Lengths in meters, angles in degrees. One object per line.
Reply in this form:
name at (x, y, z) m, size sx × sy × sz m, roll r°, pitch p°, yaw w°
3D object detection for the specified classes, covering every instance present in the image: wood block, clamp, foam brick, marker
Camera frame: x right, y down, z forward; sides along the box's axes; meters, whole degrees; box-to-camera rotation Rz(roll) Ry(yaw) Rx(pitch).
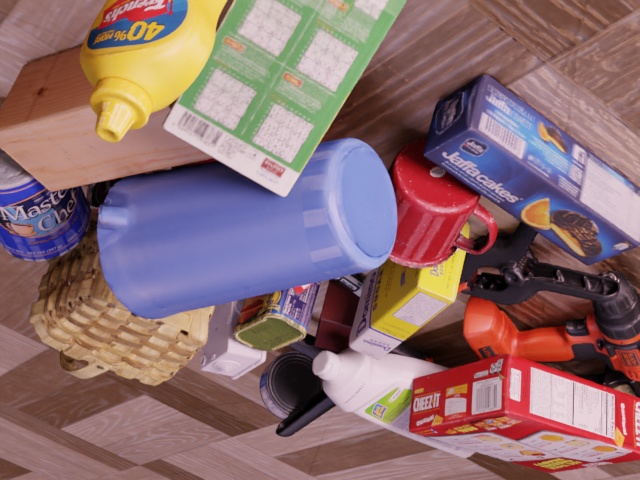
wood block at (-0.178, -0.116, 0.933) m, size 0.206 × 0.090 × 0.090 m, roll -7°, pitch 141°, yaw 35°
clamp at (0.189, 0.015, 1.019) m, size 0.172 × 0.039 × 0.120 m, roll -10°, pitch 115°, yaw 45°
foam brick at (0.025, 0.090, 1.210) m, size 0.051 × 0.053 × 0.078 m, roll 15°, pitch 149°, yaw 2°
clamp at (0.033, 0.170, 1.295) m, size 0.210 × 0.036 × 0.164 m, roll 1°, pitch 118°, yaw -1°
marker at (0.009, 0.026, 1.148) m, size 0.121 × 0.020 × 0.020 m, roll 35°, pitch 145°, yaw -30°

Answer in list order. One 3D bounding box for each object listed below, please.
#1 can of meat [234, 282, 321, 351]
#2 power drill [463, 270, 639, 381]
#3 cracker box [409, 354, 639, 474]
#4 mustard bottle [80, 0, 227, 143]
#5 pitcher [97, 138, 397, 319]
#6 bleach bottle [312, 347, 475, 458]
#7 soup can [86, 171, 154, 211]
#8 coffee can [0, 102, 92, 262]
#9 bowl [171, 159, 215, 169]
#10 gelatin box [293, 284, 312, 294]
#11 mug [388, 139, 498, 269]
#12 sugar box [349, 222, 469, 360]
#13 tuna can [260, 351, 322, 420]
can of meat at (-0.046, 0.070, 1.182) m, size 0.057 × 0.084 × 0.102 m, roll 30°, pitch 147°, yaw -23°
power drill at (0.248, 0.091, 1.102) m, size 0.188 × 0.057 × 0.184 m, roll -2°, pitch 145°, yaw 29°
cracker box at (0.230, 0.192, 1.162) m, size 0.213 × 0.072 × 0.164 m, roll 20°, pitch 154°, yaw -27°
mustard bottle at (-0.117, -0.148, 0.750) m, size 0.096 × 0.191 × 0.058 m, roll 0°, pitch 146°, yaw 25°
pitcher at (-0.055, -0.009, 0.916) m, size 0.243 × 0.149 × 0.145 m, roll -10°, pitch 111°, yaw 32°
bleach bottle at (0.100, 0.174, 1.232) m, size 0.250 × 0.068 × 0.103 m, roll 26°, pitch 111°, yaw -32°
soup can at (-0.179, -0.033, 1.092) m, size 0.069 × 0.068 × 0.102 m, roll -8°, pitch 143°, yaw 35°
coffee can at (-0.296, -0.057, 1.075) m, size 0.103 × 0.102 × 0.140 m, roll 10°, pitch 149°, yaw 10°
bowl at (-0.079, -0.064, 1.007) m, size 0.162 × 0.055 × 0.162 m, roll 12°, pitch 149°, yaw 7°
gelatin box at (-0.007, 0.001, 1.057) m, size 0.089 × 0.030 × 0.073 m, roll -37°, pitch 138°, yaw -2°
mug at (0.103, -0.028, 0.939) m, size 0.117 × 0.093 × 0.082 m, roll 33°, pitch 145°, yaw 7°
sugar box at (0.086, 0.048, 1.074) m, size 0.048 × 0.093 × 0.176 m, roll 24°, pitch 148°, yaw -13°
tuna can at (-0.033, 0.188, 1.368) m, size 0.086 × 0.086 × 0.034 m, roll 23°, pitch 150°, yaw -12°
